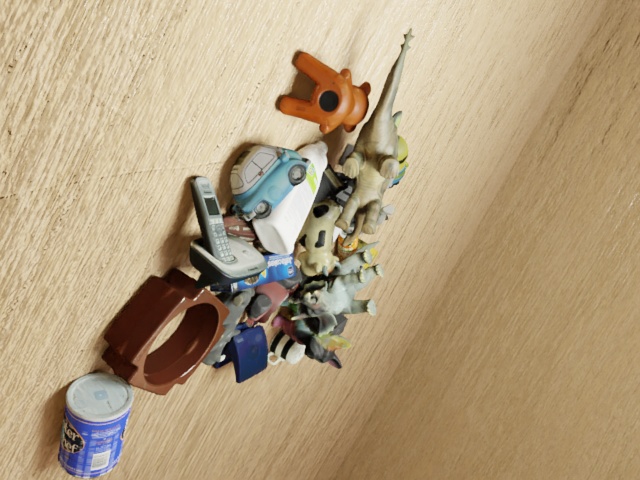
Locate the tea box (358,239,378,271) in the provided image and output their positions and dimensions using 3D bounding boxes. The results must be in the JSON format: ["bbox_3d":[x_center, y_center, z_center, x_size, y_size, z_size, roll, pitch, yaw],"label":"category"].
[{"bbox_3d":[0.093,0.081,1.583,0.169,0.068,0.098,-58,157,1],"label":"tea box"}]

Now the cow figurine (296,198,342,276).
[{"bbox_3d":[-0.003,-0.004,1.226,0.085,0.127,0.194,-21,134,-50],"label":"cow figurine"}]

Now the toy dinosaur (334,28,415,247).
[{"bbox_3d":[0.112,-0.176,1.090,0.199,0.105,0.470,-70,177,-52],"label":"toy dinosaur"}]

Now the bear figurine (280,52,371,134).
[{"bbox_3d":[0.023,-0.269,1.015,0.120,0.132,0.196,-66,173,19],"label":"bear figurine"}]

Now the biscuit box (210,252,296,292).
[{"bbox_3d":[-0.133,0.060,1.089,0.202,0.063,0.059,-11,96,-54],"label":"biscuit box"}]

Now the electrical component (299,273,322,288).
[{"bbox_3d":[-0.026,0.092,1.391,0.078,0.045,0.102,-54,156,-16],"label":"electrical component"}]

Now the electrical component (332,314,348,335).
[{"bbox_3d":[0.009,0.229,1.536,0.134,0.115,0.058,-30,147,-48],"label":"electrical component"}]

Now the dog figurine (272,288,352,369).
[{"bbox_3d":[-0.006,0.228,1.380,0.191,0.219,0.108,-17,136,-56],"label":"dog figurine"}]

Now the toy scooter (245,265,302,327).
[{"bbox_3d":[-0.118,0.134,1.224,0.184,0.075,0.135,-48,175,-45],"label":"toy scooter"}]

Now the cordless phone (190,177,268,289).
[{"bbox_3d":[-0.168,-0.016,0.915,0.146,0.089,0.184,-15,93,-67],"label":"cordless phone"}]

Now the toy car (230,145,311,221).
[{"bbox_3d":[-0.103,-0.112,0.943,0.161,0.109,0.102,-46,112,-15],"label":"toy car"}]

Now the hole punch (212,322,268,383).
[{"bbox_3d":[-0.175,0.257,1.249,0.142,0.092,0.115,-15,128,-53],"label":"hole punch"}]

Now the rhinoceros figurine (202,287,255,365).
[{"bbox_3d":[-0.206,0.170,1.115,0.190,0.073,0.112,-63,167,4],"label":"rhinoceros figurine"}]

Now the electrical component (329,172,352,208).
[{"bbox_3d":[0.080,-0.105,1.278,0.047,0.119,0.074,-5,126,-61],"label":"electrical component"}]

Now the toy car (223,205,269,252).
[{"bbox_3d":[-0.129,-0.020,1.057,0.089,0.053,0.202,-62,157,13],"label":"toy car"}]

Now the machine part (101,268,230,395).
[{"bbox_3d":[-0.270,0.164,0.957,0.201,0.087,0.200,-52,155,-12],"label":"machine part"}]

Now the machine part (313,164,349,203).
[{"bbox_3d":[-0.009,-0.113,1.163,0.139,0.084,0.039,-32,171,-31],"label":"machine part"}]

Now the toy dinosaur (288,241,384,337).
[{"bbox_3d":[0.050,0.113,1.353,0.405,0.192,0.131,-51,123,-67],"label":"toy dinosaur"}]

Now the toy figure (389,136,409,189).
[{"bbox_3d":[0.190,-0.206,1.406,0.082,0.089,0.180,-55,154,-26],"label":"toy figure"}]

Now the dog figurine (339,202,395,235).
[{"bbox_3d":[0.108,-0.057,1.433,0.172,0.121,0.190,-20,167,-5],"label":"dog figurine"}]
